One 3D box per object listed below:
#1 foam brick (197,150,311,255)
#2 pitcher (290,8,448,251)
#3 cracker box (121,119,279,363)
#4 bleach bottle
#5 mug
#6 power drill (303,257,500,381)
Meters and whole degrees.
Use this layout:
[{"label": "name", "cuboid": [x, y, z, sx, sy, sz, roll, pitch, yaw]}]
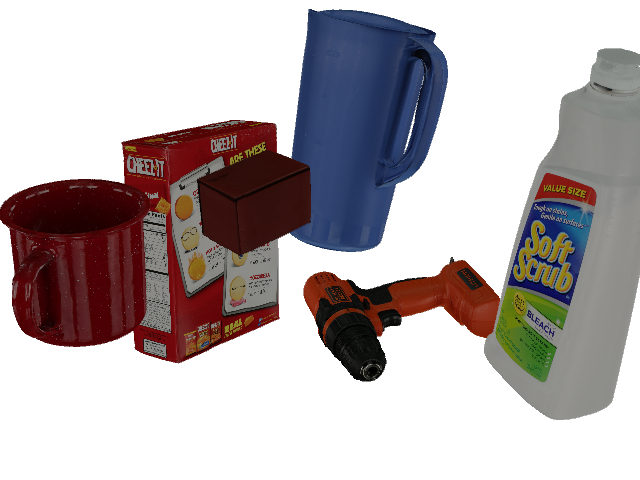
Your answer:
[{"label": "foam brick", "cuboid": [-0.052, -0.032, 0.858, 0.078, 0.051, 0.053, -26, 36, -34]}, {"label": "pitcher", "cuboid": [0.040, -0.113, 1.112, 0.145, 0.243, 0.149, 9, 16, -2]}, {"label": "cracker box", "cuboid": [-0.116, -0.004, 1.073, 0.072, 0.214, 0.163, 9, 18, 35]}, {"label": "bleach bottle", "cuboid": [0.170, -0.007, 0.709, 0.068, 0.251, 0.103, -11, 33, -22]}, {"label": "mug", "cuboid": [-0.157, 0.020, 0.672, 0.093, 0.081, 0.117, 7, 25, 13]}, {"label": "power drill", "cuboid": [0.089, 0.079, 1.114, 0.187, 0.057, 0.184, -6, 28, -15]}]
